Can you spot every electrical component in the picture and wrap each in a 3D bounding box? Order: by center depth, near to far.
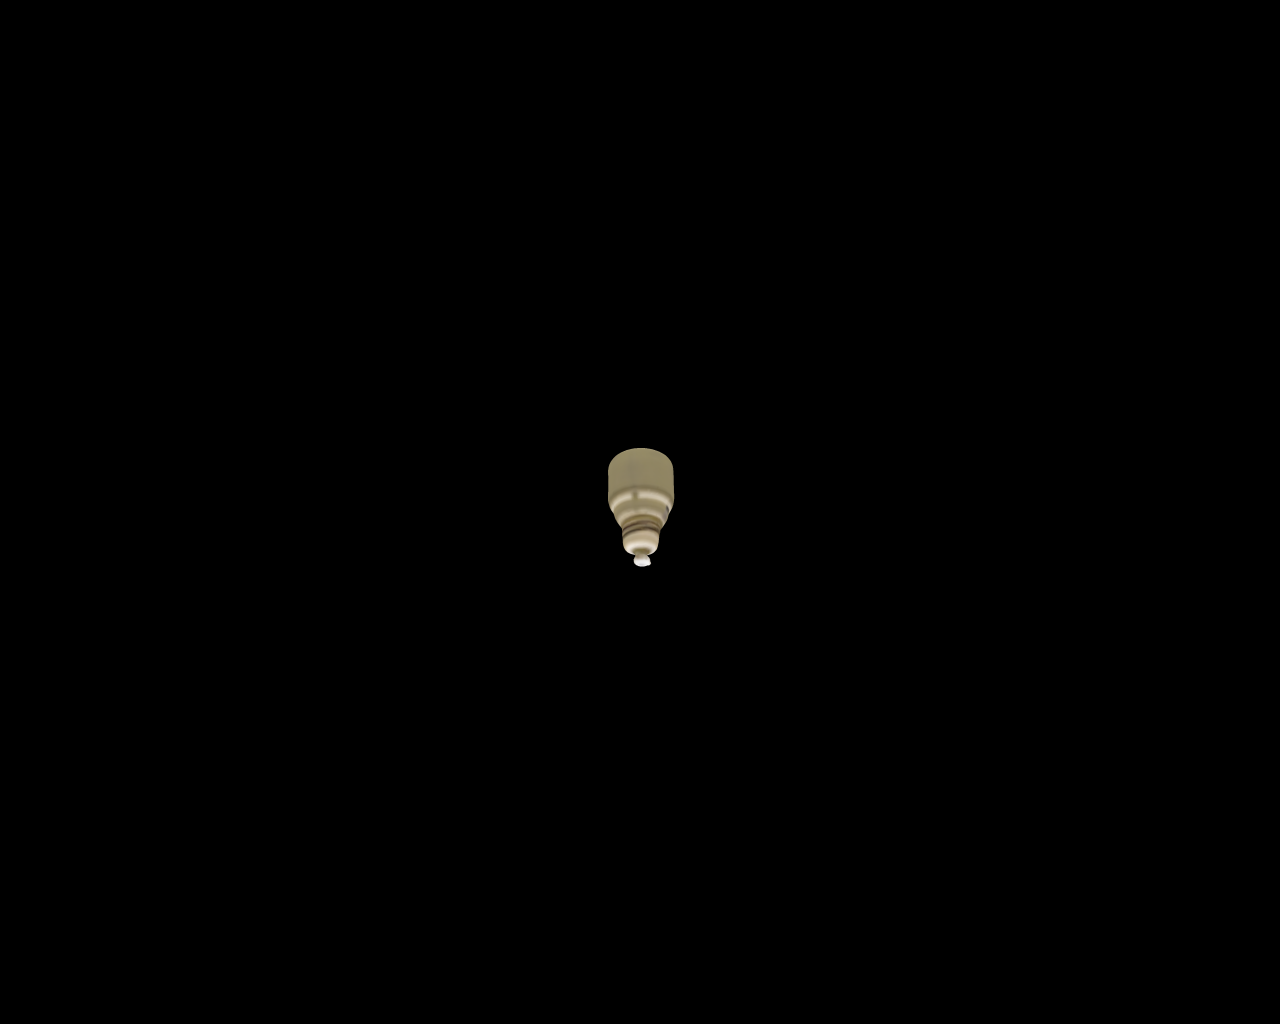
[{"bbox_3d":[0.001,-0.003,0.650,0.040,0.078,0.040,0,-30,0],"label":"electrical component"}]
